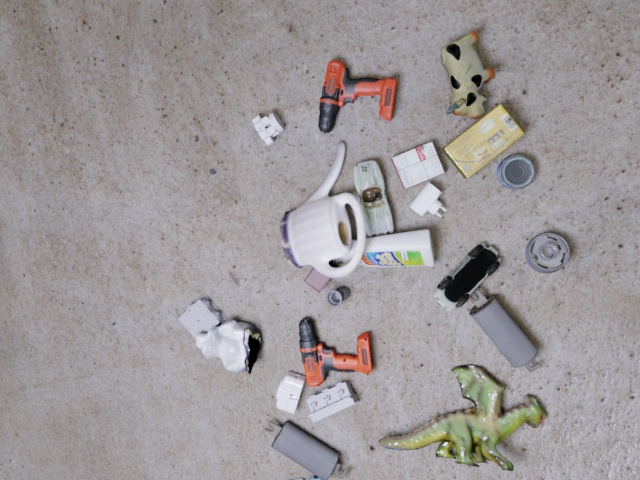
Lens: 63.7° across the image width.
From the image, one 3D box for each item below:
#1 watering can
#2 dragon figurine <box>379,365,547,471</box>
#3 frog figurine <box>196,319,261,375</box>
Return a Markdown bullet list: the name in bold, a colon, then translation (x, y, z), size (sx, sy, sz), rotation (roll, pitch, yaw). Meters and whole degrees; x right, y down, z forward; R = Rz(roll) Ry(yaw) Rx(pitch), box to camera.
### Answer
- **watering can**: translation (0.004, -0.065, 1.297), size (0.223, 0.103, 0.354), rotation (-17, 66, 24)
- **dragon figurine**: translation (0.367, 0.440, 1.305), size (0.410, 0.121, 0.245), rotation (8, 78, 6)
- **frog figurine**: translation (-0.243, 0.280, 1.362), size (0.159, 0.125, 0.135), rotation (0, 111, 21)
